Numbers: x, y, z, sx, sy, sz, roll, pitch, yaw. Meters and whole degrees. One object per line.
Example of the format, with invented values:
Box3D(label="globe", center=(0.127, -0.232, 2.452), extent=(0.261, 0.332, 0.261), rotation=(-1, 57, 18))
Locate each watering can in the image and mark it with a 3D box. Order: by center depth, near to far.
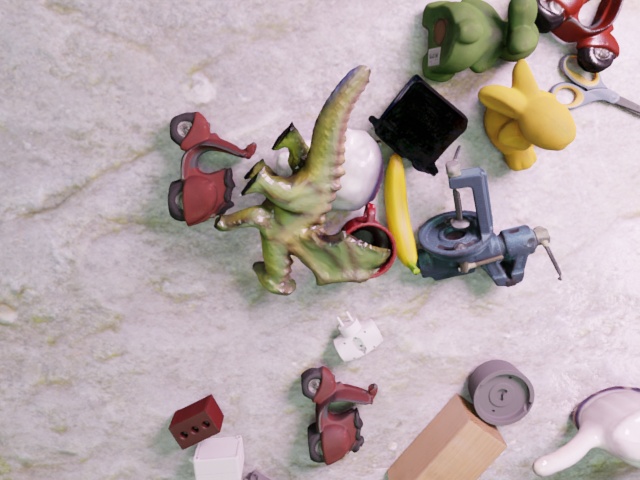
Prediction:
Box3D(label="watering can", center=(0.501, 0.325, 0.870), extent=(0.347, 0.223, 0.104), rotation=(-8, 86, 2))

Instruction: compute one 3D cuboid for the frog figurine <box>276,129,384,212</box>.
Box3D(label="frog figurine", center=(0.015, -0.114, 0.807), extent=(0.159, 0.125, 0.134), rotation=(11, 123, -16))

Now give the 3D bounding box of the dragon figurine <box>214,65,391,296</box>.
Box3D(label="dragon figurine", center=(0.002, -0.038, 0.759), extent=(0.241, 0.125, 0.404), rotation=(42, 129, -14))
